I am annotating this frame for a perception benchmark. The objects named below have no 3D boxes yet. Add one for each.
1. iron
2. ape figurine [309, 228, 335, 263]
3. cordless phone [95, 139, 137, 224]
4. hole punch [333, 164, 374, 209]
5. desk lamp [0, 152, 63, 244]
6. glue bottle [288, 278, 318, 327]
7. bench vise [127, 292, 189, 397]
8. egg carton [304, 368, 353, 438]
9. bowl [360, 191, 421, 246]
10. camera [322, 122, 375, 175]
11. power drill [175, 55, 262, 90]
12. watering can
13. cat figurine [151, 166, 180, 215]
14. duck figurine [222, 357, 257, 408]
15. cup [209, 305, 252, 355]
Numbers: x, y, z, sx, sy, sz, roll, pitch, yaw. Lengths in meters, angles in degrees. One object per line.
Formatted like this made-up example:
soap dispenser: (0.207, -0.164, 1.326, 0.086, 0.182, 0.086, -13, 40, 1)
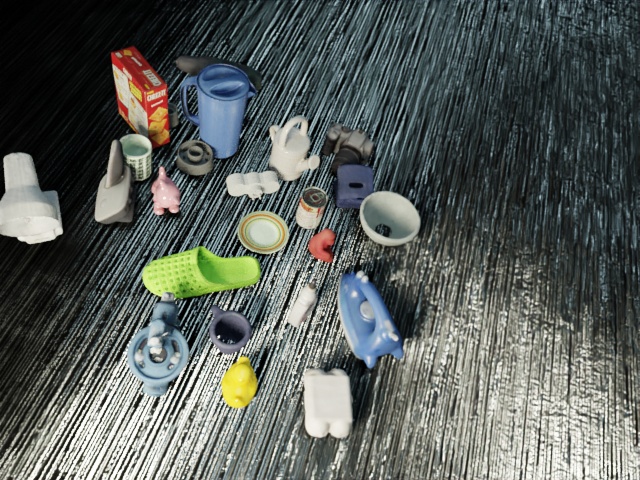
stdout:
iron: (0.115, 0.160, 1.352, 0.119, 0.141, 0.258, -13, 62, -21)
ape figurine: (0.013, 0.005, 1.457, 0.076, 0.092, 0.078, 30, 56, 6)
cordless phone: (-0.493, -0.138, 1.366, 0.094, 0.185, 0.147, 0, 58, -14)
hole punch: (0.097, -0.147, 1.577, 0.109, 0.091, 0.101, 0, 58, -14)
desk lamp: (-0.647, -0.078, 1.271, 0.118, 0.213, 0.203, -11, 61, -20)
glue bottle: (-0.030, 0.134, 1.313, 0.037, 0.173, 0.078, 34, 56, 9)
bench vise: (-0.337, 0.192, 1.170, 0.122, 0.219, 0.207, -9, 60, -19)
egg carton: (0.018, 0.353, 1.246, 0.107, 0.069, 0.150, 3, 57, -12)
bowl: (0.180, -0.045, 1.542, 0.167, 0.074, 0.167, 7, 56, -10)
camera: (0.073, -0.256, 1.637, 0.143, 0.101, 0.137, 26, 55, 4)
power drill: (-0.281, -0.416, 1.586, 0.230, 0.208, 0.075, -2, 58, -15)
watering can: (-0.070, -0.254, 1.542, 0.173, 0.194, 0.101, 27, 55, 5)
cat figurine: (-0.384, -0.124, 1.426, 0.067, 0.117, 0.127, -8, 60, -18)
duck figurine: (-0.169, 0.300, 1.223, 0.077, 0.086, 0.104, 11, 56, -7)
cup: (-0.208, 0.205, 1.270, 0.092, 0.095, 0.117, -30, 69, -28)
